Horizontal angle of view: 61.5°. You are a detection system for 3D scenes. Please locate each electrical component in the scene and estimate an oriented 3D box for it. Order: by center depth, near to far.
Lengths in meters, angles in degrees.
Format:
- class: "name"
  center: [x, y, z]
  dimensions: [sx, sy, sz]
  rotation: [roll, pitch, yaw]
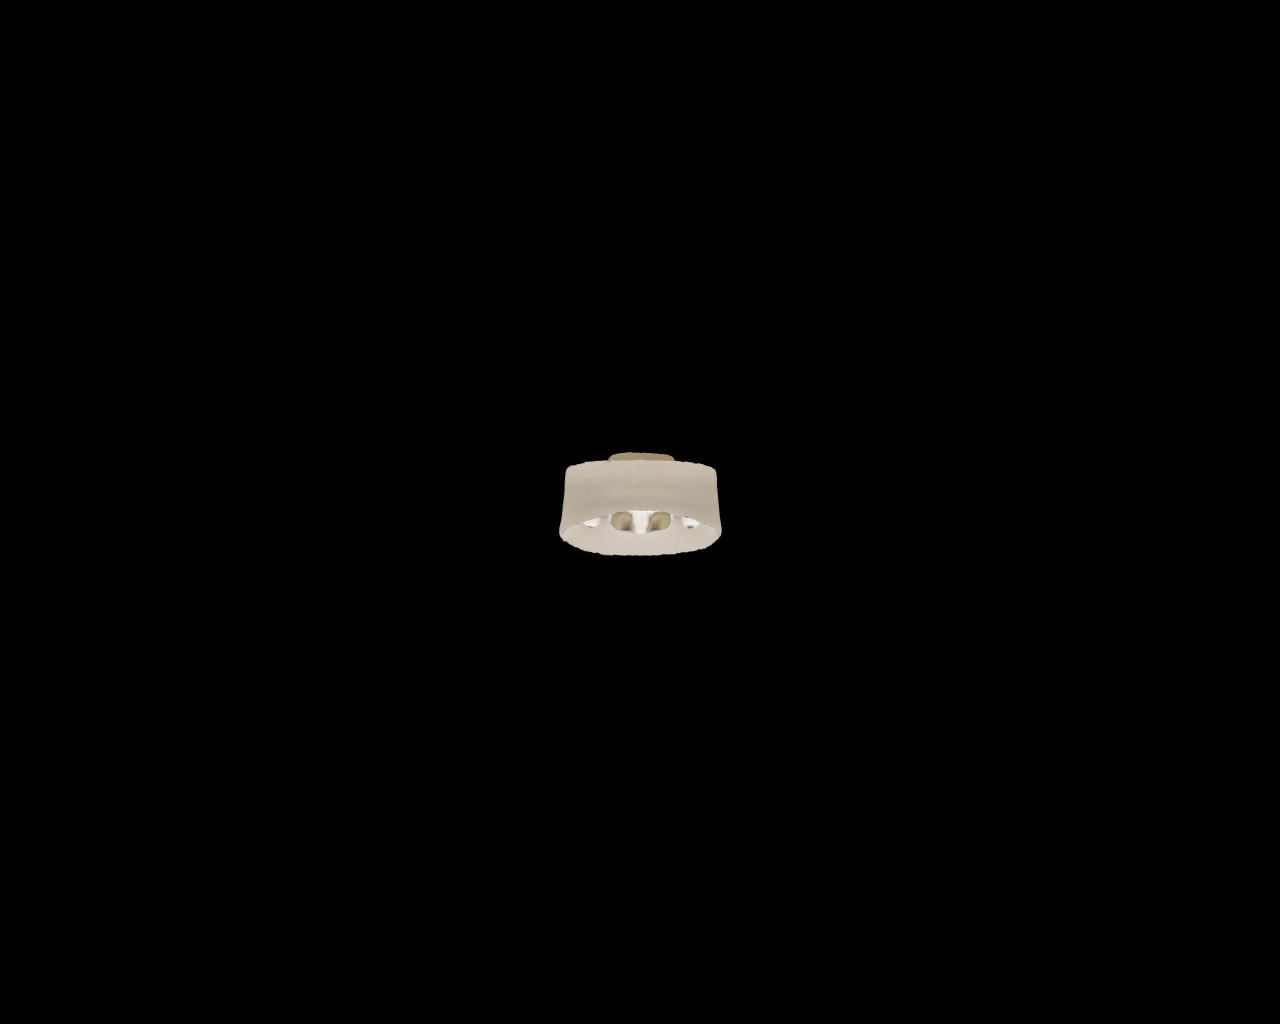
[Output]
- class: "electrical component"
  center: [0.001, -0.003, 0.650]
  dimensions: [0.099, 0.064, 0.099]
  rotation: [0, -3, 0]
